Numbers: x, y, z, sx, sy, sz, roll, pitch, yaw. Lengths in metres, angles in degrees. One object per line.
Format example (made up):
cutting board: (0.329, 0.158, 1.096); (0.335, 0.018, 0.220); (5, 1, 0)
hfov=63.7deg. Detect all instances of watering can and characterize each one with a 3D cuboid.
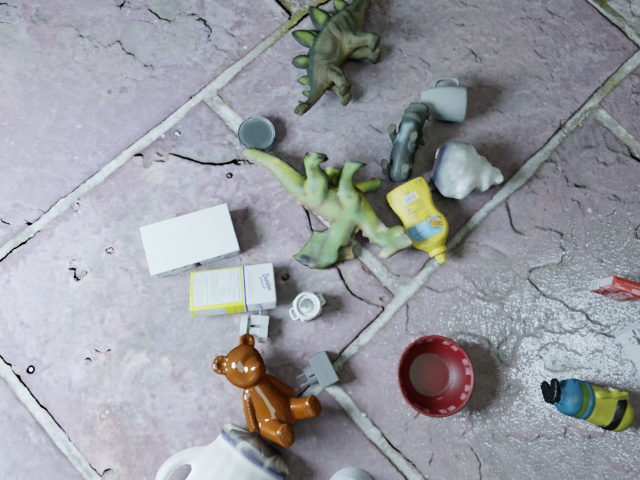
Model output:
watering can: (-0.138, 0.498, 0.964); (0.348, 0.102, 0.227); (34, 75, 6)

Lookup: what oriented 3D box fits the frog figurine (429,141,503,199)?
frog figurine: (0.333, -0.152, 1.158); (0.160, 0.120, 0.140); (13, 57, 11)

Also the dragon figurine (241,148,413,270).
dragon figurine: (0.003, -0.057, 1.127); (0.411, 0.121, 0.244); (11, 84, 8)
